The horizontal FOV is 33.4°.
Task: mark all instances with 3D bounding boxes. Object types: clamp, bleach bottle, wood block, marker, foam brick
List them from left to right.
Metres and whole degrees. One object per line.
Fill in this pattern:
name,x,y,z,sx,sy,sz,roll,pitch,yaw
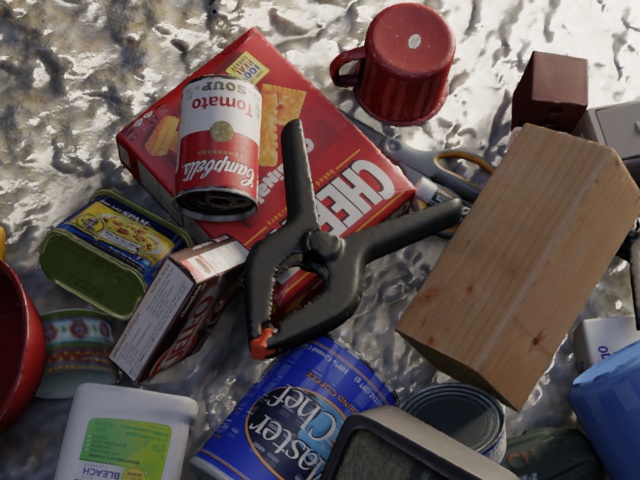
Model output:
bleach bottle,-0.162,0.241,0.814,0.102,0.068,0.251,10,72,-9
clamp,-0.006,0.001,0.845,0.165,0.036,0.209,33,63,13
marker,0.136,-0.017,0.939,0.121,0.020,0.020,31,69,-5
wood block,0.165,0.020,0.868,0.090,0.090,0.206,25,78,43
foam brick,0.208,-0.127,0.972,0.053,0.078,0.051,7,67,-1
clamp,0.271,0.007,0.925,0.171,0.039,0.120,-41,54,-19

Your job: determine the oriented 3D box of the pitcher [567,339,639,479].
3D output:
pitcher,0.300,0.188,0.807,0.145,0.149,0.243,-32,84,9

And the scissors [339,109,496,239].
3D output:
scissors,0.067,-0.064,0.972,0.202,0.016,0.096,18,69,4

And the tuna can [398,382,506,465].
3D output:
tuna can,0.101,0.151,0.824,0.086,0.034,0.086,-7,33,5

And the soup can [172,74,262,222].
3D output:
soup can,-0.082,-0.073,0.861,0.068,0.068,0.102,2,70,-3

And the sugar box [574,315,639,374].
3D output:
sugar box,0.311,0.107,0.904,0.176,0.048,0.093,-6,69,-2

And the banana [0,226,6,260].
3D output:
banana,-0.324,0.070,0.873,0.197,0.069,0.037,-41,33,-23

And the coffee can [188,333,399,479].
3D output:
coffee can,-0.020,0.152,0.835,0.103,0.103,0.140,36,70,10

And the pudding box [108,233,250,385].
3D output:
pudding box,-0.109,0.054,0.848,0.039,0.114,0.089,38,26,14

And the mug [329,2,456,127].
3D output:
mug,0.067,-0.162,0.975,0.117,0.081,0.093,-4,69,-5

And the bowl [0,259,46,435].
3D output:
bowl,-0.263,0.093,0.818,0.162,0.055,0.162,-12,67,30

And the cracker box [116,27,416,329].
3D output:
cracker box,-0.048,-0.058,0.932,0.164,0.072,0.214,-40,76,-16

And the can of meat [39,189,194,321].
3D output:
can of meat,-0.169,0.012,0.884,0.102,0.057,0.083,28,31,7
